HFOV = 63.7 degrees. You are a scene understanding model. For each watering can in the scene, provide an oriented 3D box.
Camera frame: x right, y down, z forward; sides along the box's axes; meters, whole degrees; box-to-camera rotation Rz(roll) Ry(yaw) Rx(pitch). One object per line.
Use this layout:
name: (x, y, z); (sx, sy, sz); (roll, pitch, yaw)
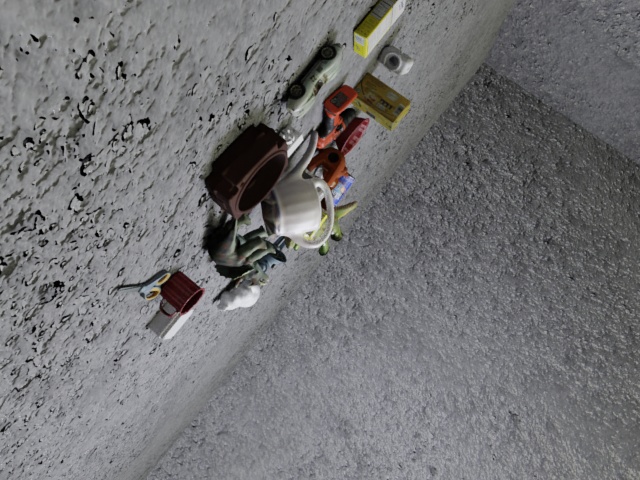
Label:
watering can: (-0.071, -0.139, 1.517); (0.225, 0.346, 0.104); (-11, -173, -23)

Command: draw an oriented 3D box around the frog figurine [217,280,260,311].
frog figurine: (-0.295, 0.211, 1.890); (0.135, 0.122, 0.163); (-35, -166, 36)

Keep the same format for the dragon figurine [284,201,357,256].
dragon figurine: (0.005, -0.090, 1.789); (0.418, 0.123, 0.237); (-48, 150, -33)
